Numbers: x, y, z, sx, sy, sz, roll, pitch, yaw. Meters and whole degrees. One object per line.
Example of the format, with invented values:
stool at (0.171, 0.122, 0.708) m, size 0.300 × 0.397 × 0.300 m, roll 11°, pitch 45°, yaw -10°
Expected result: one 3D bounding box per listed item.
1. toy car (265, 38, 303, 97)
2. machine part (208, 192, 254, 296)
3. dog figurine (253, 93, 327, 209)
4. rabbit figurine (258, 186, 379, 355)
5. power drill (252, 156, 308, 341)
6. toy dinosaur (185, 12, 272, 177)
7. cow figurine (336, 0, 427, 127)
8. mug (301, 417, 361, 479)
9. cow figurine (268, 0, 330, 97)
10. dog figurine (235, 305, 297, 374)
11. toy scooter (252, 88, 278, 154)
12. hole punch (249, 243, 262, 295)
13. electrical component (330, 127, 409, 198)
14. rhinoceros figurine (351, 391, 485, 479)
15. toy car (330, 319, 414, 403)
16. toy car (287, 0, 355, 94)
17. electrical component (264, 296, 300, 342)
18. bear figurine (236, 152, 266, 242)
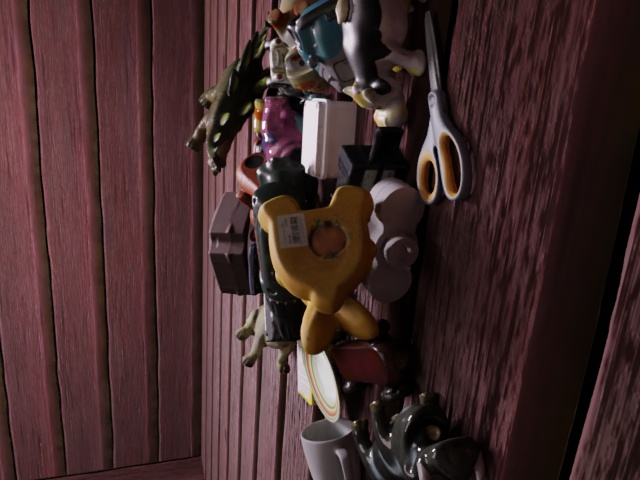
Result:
toy car at (-0.057, -0.290, 0.922) m, size 0.202 × 0.056 × 0.073 m, roll -63°, pitch -28°, yaw -83°
machine part at (-0.179, 0.007, 1.205) m, size 0.200 × 0.087 × 0.201 m, roll 84°, pitch -170°, yaw -45°
dog figurine at (-0.051, -0.136, 0.918) m, size 0.192 × 0.108 × 0.219 m, roll -150°, pitch 58°, yaw -68°
rabbit figurine at (0.012, 0.038, 0.596) m, size 0.173 × 0.122 × 0.162 m, roll 97°, pitch 156°, yaw -71°
power drill at (-0.053, -0.003, 0.753) m, size 0.207 × 0.086 × 0.231 m, roll -86°, pitch -7°, yaw -50°
toy dinosaur at (-0.156, -0.303, 1.073) m, size 0.198 × 0.105 × 0.471 m, roll -39°, pitch 34°, yaw 39°
cow figurine at (0.060, -0.202, 0.577) m, size 0.068 × 0.098 × 0.167 m, roll -150°, pitch 60°, yaw -62°
mug at (0.027, 0.323, 0.766) m, size 0.110 × 0.081 × 0.107 m, roll 1°, pitch 103°, yaw 66°
cow figurine at (-0.019, -0.305, 0.807) m, size 0.127 × 0.086 × 0.195 m, roll 44°, pitch -137°, yaw -52°
dog figurine at (-0.080, 0.144, 1.067) m, size 0.190 × 0.121 × 0.172 m, roll -65°, pitch 32°, yaw 26°
toy scooter at (-0.107, -0.227, 1.127) m, size 0.135 × 0.075 × 0.183 m, roll -148°, pitch 62°, yaw -69°
hole punch at (-0.111, 0.058, 1.146) m, size 0.116 × 0.092 × 0.142 m, roll -164°, pitch 70°, yaw -75°
electrical component at (0.060, -0.085, 0.624) m, size 0.048 × 0.075 × 0.119 m, roll -113°, pitch 23°, yaw -47°
rhinoceros figurine at (0.093, 0.217, 0.548) m, size 0.190 × 0.073 × 0.112 m, roll 121°, pitch 144°, yaw -59°
toy car at (0.059, 0.150, 0.679) m, size 0.089 × 0.053 × 0.202 m, roll 66°, pitch 161°, yaw 5°
toy car at (0.028, -0.234, 0.667) m, size 0.161 × 0.109 × 0.103 m, roll -34°, pitch -81°, yaw -89°
electrical component at (-0.059, 0.110, 0.882) m, size 0.134 × 0.058 × 0.115 m, roll 138°, pitch 129°, yaw -73°
bear figurine at (-0.095, -0.072, 1.057) m, size 0.132 × 0.120 × 0.195 m, roll 28°, pitch 147°, yaw 33°
